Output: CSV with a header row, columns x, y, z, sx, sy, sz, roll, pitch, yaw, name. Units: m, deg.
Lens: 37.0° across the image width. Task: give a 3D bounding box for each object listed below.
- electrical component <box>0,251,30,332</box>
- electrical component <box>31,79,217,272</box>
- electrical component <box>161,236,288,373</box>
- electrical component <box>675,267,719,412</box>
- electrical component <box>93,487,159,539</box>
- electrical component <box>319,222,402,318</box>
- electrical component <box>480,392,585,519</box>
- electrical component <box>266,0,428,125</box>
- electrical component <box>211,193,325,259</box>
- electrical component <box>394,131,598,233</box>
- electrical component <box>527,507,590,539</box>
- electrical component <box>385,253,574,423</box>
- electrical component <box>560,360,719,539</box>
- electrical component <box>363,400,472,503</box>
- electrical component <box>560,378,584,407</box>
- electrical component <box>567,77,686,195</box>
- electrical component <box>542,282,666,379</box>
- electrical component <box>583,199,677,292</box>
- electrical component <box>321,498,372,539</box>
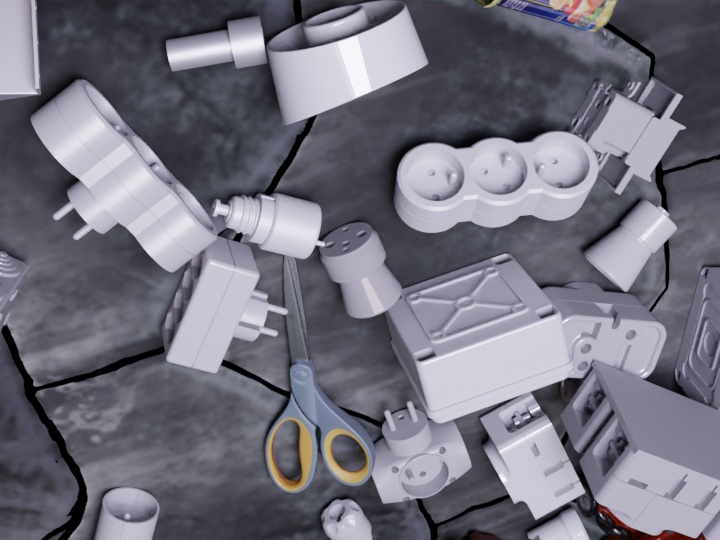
x,y,z,sx,sy,sz,roll,pitch,yaw,name
-0.257,0.036,0.687,0.048,0.099,0.099,26,108,-12,electrical component
-0.163,-0.048,0.694,0.074,0.052,0.138,-37,120,6,electrical component
-0.089,0.028,0.758,0.076,0.047,0.083,17,111,-23,electrical component
0.306,0.059,0.865,0.057,0.078,0.113,0,117,-12,electrical component
-0.185,0.214,0.832,0.043,0.043,0.081,9,114,-20,electrical component
0.000,0.000,0.769,0.045,0.045,0.055,-26,120,-1,electrical component
0.138,0.155,0.885,0.056,0.050,0.089,-29,121,1,electrical component
-0.008,-0.128,0.671,0.099,0.099,0.064,-20,115,-4,electrical component
-0.063,-0.034,0.736,0.078,0.040,0.040,13,113,-21,electrical component
0.093,-0.055,0.761,0.138,0.052,0.073,-6,159,-5,electrical component
0.176,0.236,0.946,0.046,0.040,0.040,-27,121,6,electrical component
0.082,0.047,0.779,0.109,0.108,0.056,-19,118,-5,electrical component
0.249,0.150,0.800,0.186,0.105,0.060,22,115,-17,electrical component
0.041,0.138,0.853,0.077,0.044,0.079,-22,120,-3,electrical component
0.196,0.097,0.869,0.047,0.055,0.055,-5,118,-17,electrical component
0.188,-0.101,0.769,0.064,0.042,0.081,22,109,-20,electrical component
0.179,0.047,0.834,0.095,0.059,0.053,5,116,-18,electrical component
0.208,-0.021,0.817,0.044,0.044,0.065,39,97,-29,electrical component
-0.006,0.218,0.889,0.035,0.035,0.061,-30,123,1,electrical component
